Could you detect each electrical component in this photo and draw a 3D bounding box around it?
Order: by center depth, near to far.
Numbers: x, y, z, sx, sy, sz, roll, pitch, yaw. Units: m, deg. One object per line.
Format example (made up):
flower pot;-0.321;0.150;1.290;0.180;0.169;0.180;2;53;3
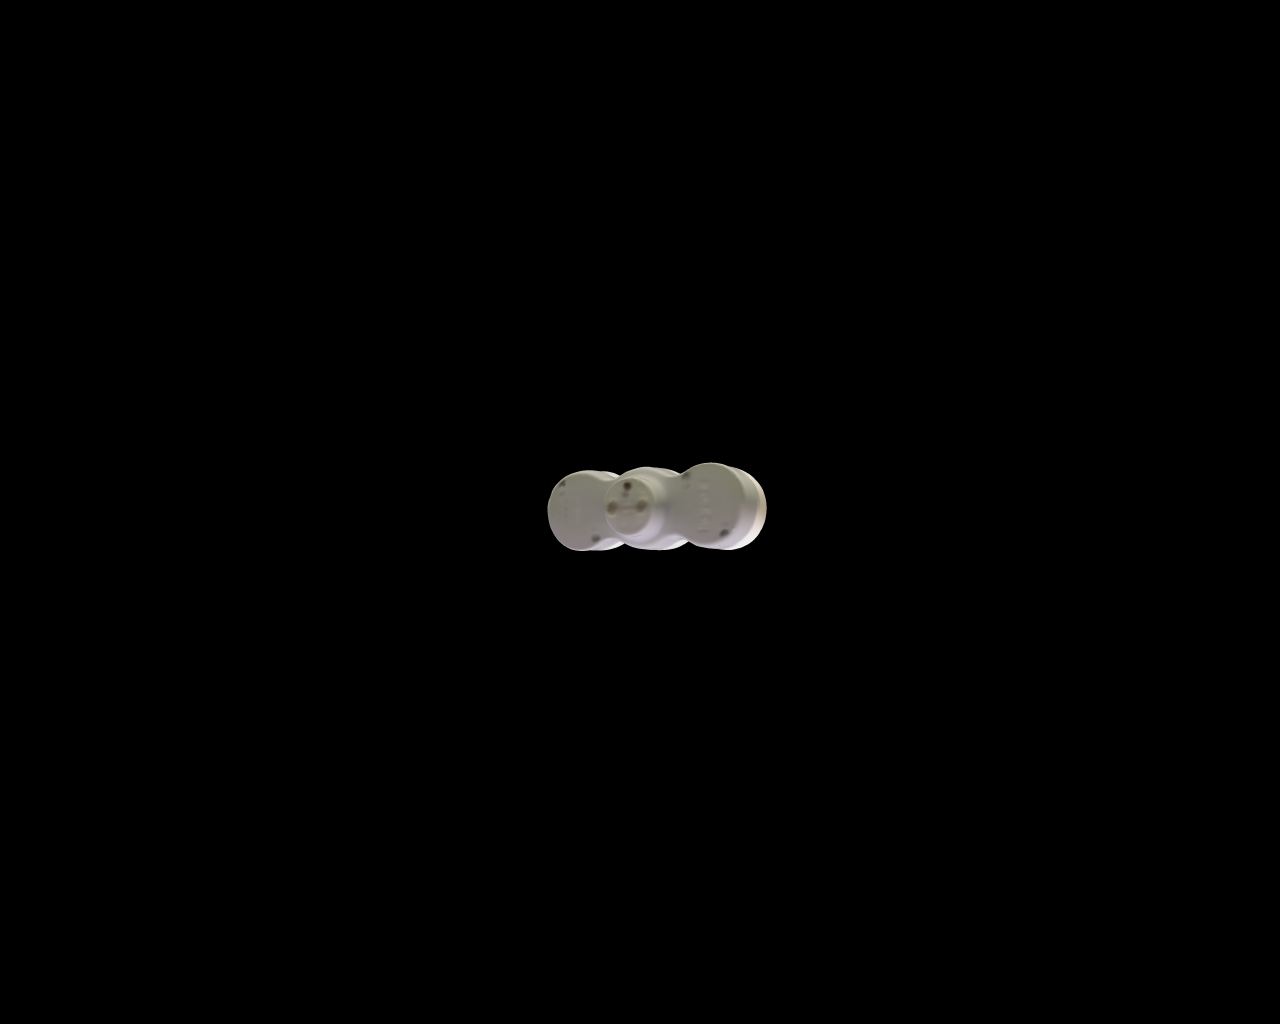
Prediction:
electrical component;0.001;-0.003;0.650;0.138;0.052;0.074;-2;-3;27
